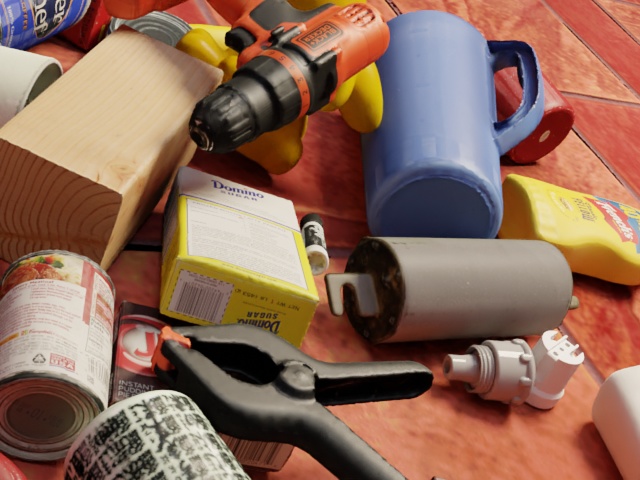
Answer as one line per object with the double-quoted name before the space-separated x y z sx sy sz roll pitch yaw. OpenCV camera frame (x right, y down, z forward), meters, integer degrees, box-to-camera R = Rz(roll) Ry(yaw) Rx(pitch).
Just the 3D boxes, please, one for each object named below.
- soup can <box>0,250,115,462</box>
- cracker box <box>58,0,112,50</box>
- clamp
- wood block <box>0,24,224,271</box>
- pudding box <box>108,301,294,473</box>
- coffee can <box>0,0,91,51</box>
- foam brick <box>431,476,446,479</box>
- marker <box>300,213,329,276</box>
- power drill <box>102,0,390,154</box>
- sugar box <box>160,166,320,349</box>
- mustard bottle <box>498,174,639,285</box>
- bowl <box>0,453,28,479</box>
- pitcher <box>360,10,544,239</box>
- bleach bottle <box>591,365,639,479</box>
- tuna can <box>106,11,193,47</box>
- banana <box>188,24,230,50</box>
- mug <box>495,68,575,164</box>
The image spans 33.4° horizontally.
"soup can" -0.151 0.063 0.595 0.068 0.069 0.102 14 35 -18
"cracker box" -0.254 -0.290 0.926 0.214 0.164 0.072 30 31 5
"clamp" -0.012 0.096 0.597 0.171 0.039 0.120 13 28 -9
"wood block" -0.151 -0.064 0.752 0.091 0.090 0.206 26 33 -1
"pudding box" -0.072 0.088 0.641 0.113 0.039 0.090 16 33 -17
"coffee can" -0.259 -0.195 0.847 0.103 0.103 0.140 29 33 4
"foam brick" 0.076 0.184 0.600 0.053 0.051 0.078 22 33 -9
"marker" -0.005 0.001 0.793 0.020 0.020 0.121 22 13 -7
"power drill" -0.070 -0.150 0.771 0.188 0.057 0.184 38 52 21
"sugar box" -0.059 0.008 0.723 0.093 0.048 0.176 18 16 -13
"mustard bottle" 0.256 -0.003 0.978 0.191 0.058 0.096 12 35 -22
"bowl" -0.186 0.136 0.481 0.162 0.055 0.162 18 34 -13
"pitcher" 0.105 -0.092 0.924 0.145 0.149 0.242 21 36 -13
"bleach bottle" 0.276 0.194 0.708 0.102 0.068 0.251 -4 43 -15
"tuna can" -0.147 -0.167 0.939 0.086 0.034 0.086 14 42 -13
"banana" -0.067 -0.194 1.045 0.070 0.037 0.197 27 28 32
"mug" 0.197 -0.129 1.096 0.117 0.093 0.081 -24 58 -14
